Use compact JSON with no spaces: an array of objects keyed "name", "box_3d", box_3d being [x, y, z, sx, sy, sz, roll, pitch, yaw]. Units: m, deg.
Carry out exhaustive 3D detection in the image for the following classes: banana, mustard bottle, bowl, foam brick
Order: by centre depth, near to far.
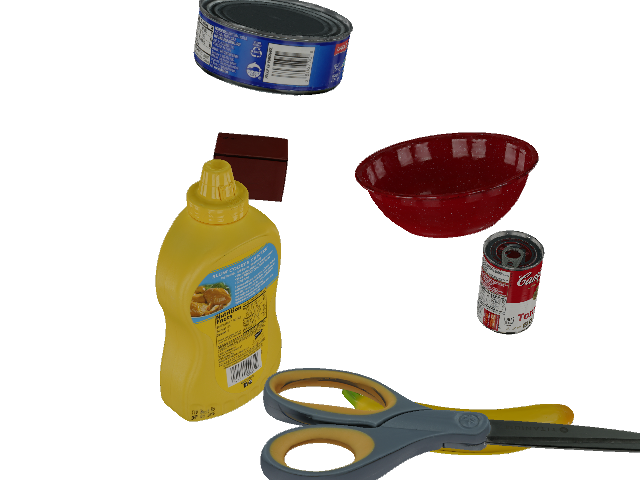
[{"name":"mustard bottle","box_3d":[-0.070,0.030,0.741,0.096,0.192,0.058,-27,45,-35]},{"name":"banana","box_3d":[0.116,0.148,0.879,0.197,0.037,0.069,8,35,-1]},{"name":"bowl","box_3d":[0.114,-0.045,0.950,0.162,0.055,0.162,-8,23,3]},{"name":"foam brick","box_3d":[-0.074,-0.078,1.132,0.078,0.051,0.053,5,31,-2]}]

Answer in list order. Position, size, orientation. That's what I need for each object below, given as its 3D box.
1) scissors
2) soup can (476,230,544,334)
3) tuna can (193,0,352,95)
[{"name":"scissors","box_3d":[0.059,0.101,0.513,0.202,0.016,0.096,10,31,20]},{"name":"soup can","box_3d":[0.216,0.049,1.224,0.068,0.102,0.068,0,39,0]},{"name":"tuna can","box_3d":[-0.027,-0.110,0.594,0.086,0.034,0.086,9,25,-4]}]
